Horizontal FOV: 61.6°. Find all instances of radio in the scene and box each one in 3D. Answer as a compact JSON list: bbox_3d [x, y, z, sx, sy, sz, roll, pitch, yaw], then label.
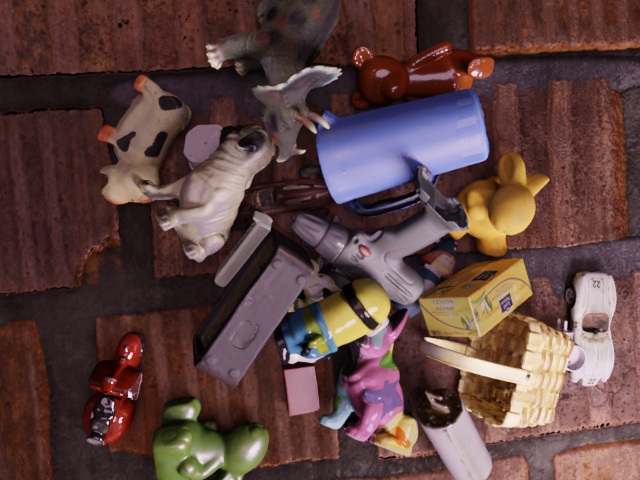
[{"bbox_3d":[-0.105,0.100,0.823,0.073,0.131,0.229,33,94,-17],"label":"radio"}]

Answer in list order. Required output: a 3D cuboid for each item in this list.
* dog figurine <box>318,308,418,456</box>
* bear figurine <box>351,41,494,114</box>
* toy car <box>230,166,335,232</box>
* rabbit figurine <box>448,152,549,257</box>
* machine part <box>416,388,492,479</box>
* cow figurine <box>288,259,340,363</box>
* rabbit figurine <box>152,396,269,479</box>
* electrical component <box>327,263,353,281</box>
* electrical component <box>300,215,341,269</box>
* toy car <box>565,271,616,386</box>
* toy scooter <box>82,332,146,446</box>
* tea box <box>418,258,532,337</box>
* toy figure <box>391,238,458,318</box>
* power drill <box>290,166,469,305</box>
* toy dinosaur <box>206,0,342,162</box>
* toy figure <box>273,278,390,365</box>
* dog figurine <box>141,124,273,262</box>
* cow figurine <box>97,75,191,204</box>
[{"bbox_3d":[0.100,0.218,0.872,0.191,0.108,0.219,27,76,-26],"label":"dog figurine"},{"bbox_3d":[0.153,-0.249,0.854,0.196,0.132,0.120,-6,127,-13],"label":"bear figurine"},{"bbox_3d":[-0.074,-0.068,0.873,0.202,0.053,0.089,-8,89,-5],"label":"toy car"},{"bbox_3d":[0.293,-0.050,0.854,0.122,0.173,0.162,38,92,-2],"label":"rabbit figurine"},{"bbox_3d":[0.219,0.321,0.874,0.079,0.079,0.243,-34,120,-4],"label":"machine part"},{"bbox_3d":[-0.004,0.115,0.871,0.098,0.068,0.167,8,102,-17],"label":"cow figurine"},{"bbox_3d":[-0.166,0.338,0.840,0.170,0.121,0.159,0,99,-4],"label":"rabbit figurine"},{"bbox_3d":[0.080,0.045,0.894,0.119,0.048,0.074,26,89,-7],"label":"electrical component"},{"bbox_3d":[-0.002,-0.003,0.897,0.063,0.021,0.094,23,90,-6],"label":"electrical component"},{"bbox_3d":[0.472,0.154,0.937,0.073,0.056,0.201,1,91,-6],"label":"toy car"},{"bbox_3d":[-0.316,0.235,0.814,0.075,0.135,0.183,17,91,-8],"label":"toy scooter"},{"bbox_3d":[0.249,0.089,0.852,0.169,0.098,0.068,-23,98,-41],"label":"tea box"},{"bbox_3d":[0.185,0.060,0.904,0.154,0.058,0.064,-50,135,-4],"label":"toy figure"},{"bbox_3d":[0.096,-0.013,0.793,0.232,0.086,0.207,40,118,-13],"label":"power drill"},{"bbox_3d":[-0.034,-0.326,0.790,0.192,0.131,0.404,11,79,20],"label":"toy dinosaur"},{"bbox_3d":[0.018,0.120,0.790,0.180,0.089,0.082,-20,57,-1],"label":"toy figure"},{"bbox_3d":[-0.136,-0.067,0.794,0.190,0.172,0.121,-31,65,-3],"label":"dog figurine"},{"bbox_3d":[-0.272,-0.141,0.835,0.127,0.085,0.195,33,87,0],"label":"cow figurine"}]
